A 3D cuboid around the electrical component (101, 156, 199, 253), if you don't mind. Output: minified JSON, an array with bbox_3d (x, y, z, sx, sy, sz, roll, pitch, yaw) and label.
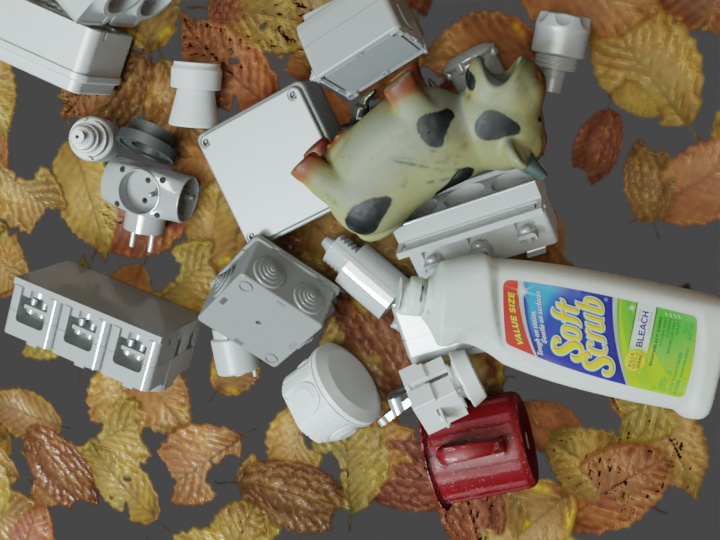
[{"bbox_3d":[-0.193,-0.056,0.975,0.077,0.044,0.079,16,105,13],"label":"electrical component"}]

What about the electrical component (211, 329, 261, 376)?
[{"bbox_3d":[-0.116,0.061,0.976,0.040,0.040,0.078,-9,97,18],"label":"electrical component"}]

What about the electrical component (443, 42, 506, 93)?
[{"bbox_3d":[0.100,-0.150,0.869,0.048,0.048,0.062,-27,98,20],"label":"electrical component"}]

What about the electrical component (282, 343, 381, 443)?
[{"bbox_3d":[-0.024,0.108,0.937,0.051,0.080,0.080,-38,88,25],"label":"electrical component"}]

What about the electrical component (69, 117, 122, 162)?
[{"bbox_3d":[-0.241,-0.117,0.964,0.040,0.078,0.040,0,94,3],"label":"electrical component"}]

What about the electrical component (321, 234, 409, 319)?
[{"bbox_3d":[0.000,0.000,0.927,0.081,0.043,0.043,40,109,7],"label":"electrical component"}]

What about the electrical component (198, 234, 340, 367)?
[{"bbox_3d":[-0.080,0.029,0.924,0.100,0.048,0.100,34,135,-15],"label":"electrical component"}]

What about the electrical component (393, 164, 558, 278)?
[{"bbox_3d":[0.096,-0.037,0.879,0.121,0.078,0.063,-18,117,19],"label":"electrical component"}]

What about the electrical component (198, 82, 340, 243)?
[{"bbox_3d":[-0.065,-0.090,0.923,0.109,0.056,0.108,-25,92,20],"label":"electrical component"}]

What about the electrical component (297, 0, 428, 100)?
[{"bbox_3d":[-0.005,-0.188,0.879,0.096,0.062,0.061,-29,72,20],"label":"electrical component"}]

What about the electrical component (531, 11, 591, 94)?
[{"bbox_3d":[0.156,-0.171,0.847,0.043,0.043,0.062,13,106,14],"label":"electrical component"}]

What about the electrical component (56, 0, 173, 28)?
[{"bbox_3d":[-0.167,-0.284,0.892,0.186,0.105,0.060,-43,86,20],"label":"electrical component"}]

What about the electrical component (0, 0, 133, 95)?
[{"bbox_3d":[-0.270,-0.202,0.954,0.113,0.078,0.057,25,104,11],"label":"electrical component"}]

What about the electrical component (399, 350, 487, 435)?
[{"bbox_3d":[0.068,0.094,0.861,0.055,0.066,0.048,-26,131,5],"label":"electrical component"}]

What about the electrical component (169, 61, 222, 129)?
[{"bbox_3d":[-0.144,-0.154,0.942,0.045,0.045,0.055,8,102,16],"label":"electrical component"}]

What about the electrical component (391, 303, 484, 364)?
[{"bbox_3d":[0.073,0.043,0.903,0.096,0.062,0.061,-18,95,19],"label":"electrical component"}]

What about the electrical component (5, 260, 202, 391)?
[{"bbox_3d":[-0.234,0.052,0.984,0.150,0.089,0.061,21,106,12],"label":"electrical component"}]
